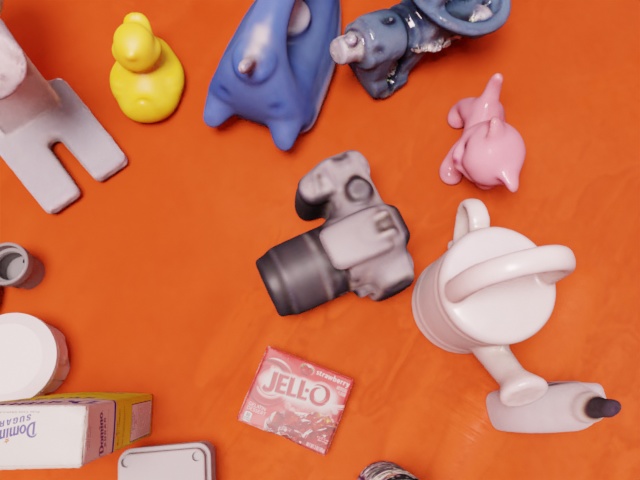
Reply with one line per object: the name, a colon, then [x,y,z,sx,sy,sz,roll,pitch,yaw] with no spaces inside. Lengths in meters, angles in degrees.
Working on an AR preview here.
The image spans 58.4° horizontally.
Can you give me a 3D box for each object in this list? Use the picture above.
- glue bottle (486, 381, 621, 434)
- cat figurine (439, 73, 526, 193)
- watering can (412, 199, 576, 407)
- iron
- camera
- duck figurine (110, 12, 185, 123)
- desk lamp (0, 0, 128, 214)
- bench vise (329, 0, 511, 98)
glue bottle: [0.201,0.138,0.478,0.078,0.173,0.037,-13,76,-6]
cat figurine: [0.166,-0.102,0.568,0.067,0.118,0.128,9,75,0]
watering can: [0.150,0.048,0.488,0.101,0.194,0.173,-29,79,-10]
iron: [-0.033,-0.231,0.577,0.118,0.141,0.258,18,75,2]
camera: [0.005,0.002,0.540,0.137,0.101,0.143,-24,78,-9]
duck figurine: [-0.183,-0.179,0.584,0.077,0.086,0.104,-4,76,-4]
desk lamp: [-0.289,-0.155,0.505,0.118,0.213,0.203,-40,81,-12]
bench vise: [0.114,-0.231,0.545,0.121,0.220,0.207,39,77,7]
